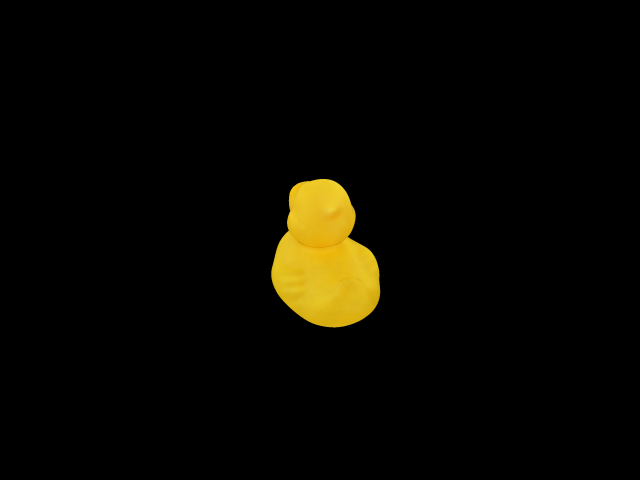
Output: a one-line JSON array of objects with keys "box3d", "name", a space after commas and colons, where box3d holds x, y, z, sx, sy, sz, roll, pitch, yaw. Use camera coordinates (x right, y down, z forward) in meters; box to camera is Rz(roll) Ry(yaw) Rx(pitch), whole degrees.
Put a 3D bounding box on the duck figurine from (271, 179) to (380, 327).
[{"box3d": [0.004, 0.001, 0.400, 0.078, 0.086, 0.104, -14, 42, -16], "name": "duck figurine"}]
